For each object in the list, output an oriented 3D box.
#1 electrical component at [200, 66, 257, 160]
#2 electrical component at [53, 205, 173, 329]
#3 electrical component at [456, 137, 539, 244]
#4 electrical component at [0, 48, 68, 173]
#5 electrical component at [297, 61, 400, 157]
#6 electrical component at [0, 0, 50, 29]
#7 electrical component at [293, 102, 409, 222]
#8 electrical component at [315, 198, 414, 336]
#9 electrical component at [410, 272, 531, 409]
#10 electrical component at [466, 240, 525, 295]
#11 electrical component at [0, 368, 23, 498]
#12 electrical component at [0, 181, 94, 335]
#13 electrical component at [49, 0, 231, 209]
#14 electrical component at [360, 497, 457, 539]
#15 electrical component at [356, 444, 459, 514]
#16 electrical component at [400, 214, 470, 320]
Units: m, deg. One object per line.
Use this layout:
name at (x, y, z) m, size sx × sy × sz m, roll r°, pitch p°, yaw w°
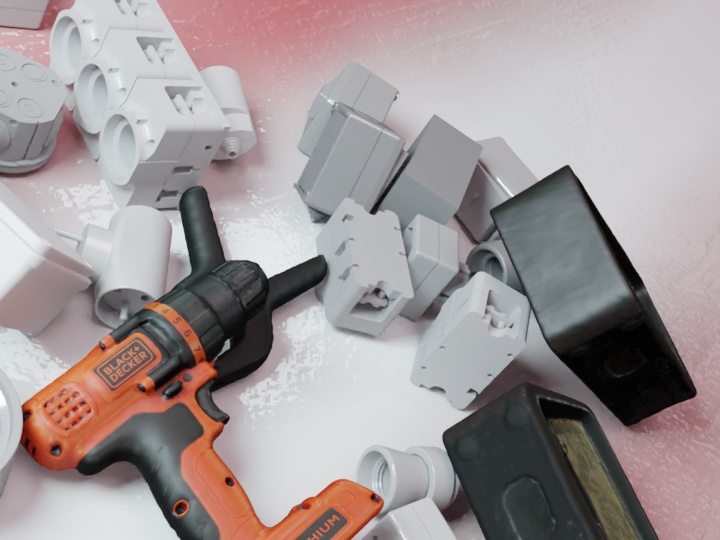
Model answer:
electrical component at (-0.110, -0.122, 0.868) m, size 0.043 × 0.043 × 0.081 m, roll 9°, pitch 46°, yaw -31°
electrical component at (-0.165, -0.007, 0.708) m, size 0.079 × 0.044 × 0.077 m, roll 20°, pitch 41°, yaw -22°
electrical component at (0.115, -0.075, 0.982) m, size 0.061 × 0.061 × 0.096 m, roll -17°, pitch 63°, yaw -46°
electrical component at (-0.246, -0.110, 0.744) m, size 0.080 × 0.051 × 0.080 m, roll 21°, pitch 41°, yaw -20°
electrical component at (-0.011, -0.138, 0.947) m, size 0.061 × 0.061 × 0.096 m, roll 32°, pitch 38°, yaw -7°
electrical component at (-0.270, -0.239, 0.835) m, size 0.047 × 0.076 × 0.065 m, roll -4°, pitch 54°, yaw -41°
electrical component at (-0.009, -0.078, 0.869) m, size 0.061 × 0.096 × 0.061 m, roll 24°, pitch 11°, yaw -17°
electrical component at (0.000, 0.000, 0.821) m, size 0.050 × 0.055 × 0.089 m, roll 15°, pitch 43°, yaw -26°
electrical component at (0.084, 0.051, 0.807) m, size 0.050 × 0.089 × 0.055 m, roll 31°, pitch 39°, yaw -9°
electrical component at (0.123, 0.000, 0.920) m, size 0.047 × 0.055 × 0.055 m, roll -8°, pitch 56°, yaw -38°
electrical component at (-0.228, 0.082, 0.555) m, size 0.108 × 0.060 × 0.108 m, roll 21°, pitch 41°, yaw -20°
electrical component at (-0.222, -0.020, 0.625) m, size 0.109 × 0.056 × 0.108 m, roll 42°, pitch -5°, yaw 6°
electrical component at (-0.169, -0.128, 0.791) m, size 0.062 × 0.089 × 0.150 m, roll -7°, pitch 56°, yaw -42°
electrical component at (0.023, 0.186, 0.657) m, size 0.077 × 0.047 × 0.065 m, roll -10°, pitch 58°, yaw -43°
electrical component at (0.032, 0.139, 0.714) m, size 0.055 × 0.045 × 0.045 m, roll 8°, pitch 47°, yaw -34°
electrical component at (0.062, 0.006, 0.855) m, size 0.077 × 0.065 × 0.047 m, roll 24°, pitch 40°, yaw -17°
